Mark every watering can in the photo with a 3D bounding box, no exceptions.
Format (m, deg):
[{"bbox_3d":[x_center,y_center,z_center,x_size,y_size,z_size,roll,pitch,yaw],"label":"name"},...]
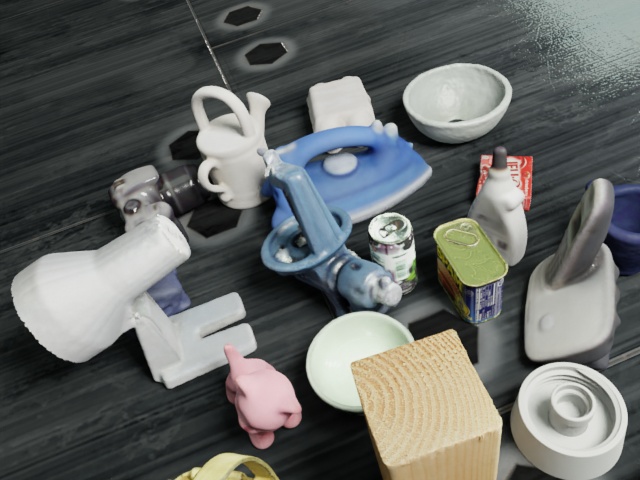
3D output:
[{"bbox_3d":[-0.132,-0.154,0.866,0.100,0.194,0.173,-3,48,11],"label":"watering can"}]

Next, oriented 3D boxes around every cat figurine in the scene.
[{"bbox_3d":[-0.067,0.162,0.615,0.067,0.118,0.127,-32,49,-15],"label":"cat figurine"}]

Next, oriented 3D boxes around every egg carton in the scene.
[{"bbox_3d":[0.036,-0.214,0.967,0.107,0.069,0.150,-13,47,1],"label":"egg carton"}]

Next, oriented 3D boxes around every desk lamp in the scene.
[{"bbox_3d":[-0.204,0.074,0.662,0.203,0.214,0.117,-23,47,-7],"label":"desk lamp"}]

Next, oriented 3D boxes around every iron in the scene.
[{"bbox_3d":[0.036,-0.110,0.822,0.258,0.142,0.118,-19,47,-4],"label":"iron"}]

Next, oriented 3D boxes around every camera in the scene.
[{"bbox_3d":[-0.237,-0.061,0.871,0.137,0.101,0.142,-28,48,-12],"label":"camera"}]

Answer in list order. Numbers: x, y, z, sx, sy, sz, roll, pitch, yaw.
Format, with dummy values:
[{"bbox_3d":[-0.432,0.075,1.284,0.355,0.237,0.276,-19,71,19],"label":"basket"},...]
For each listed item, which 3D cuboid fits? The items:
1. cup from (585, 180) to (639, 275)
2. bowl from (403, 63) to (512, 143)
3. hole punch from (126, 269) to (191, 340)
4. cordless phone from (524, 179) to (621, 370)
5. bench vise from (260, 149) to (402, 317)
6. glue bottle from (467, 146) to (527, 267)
[{"bbox_3d":[0.359,-0.011,0.687,0.092,0.095,0.117,-28,48,-12],"label":"cup"},{"bbox_3d":[0.217,-0.206,0.912,0.167,0.075,0.167,-7,47,8],"label":"bowl"},{"bbox_3d":[-0.242,0.058,0.770,0.101,0.091,0.108,-34,50,-17],"label":"hole punch"},{"bbox_3d":[0.270,0.039,0.600,0.094,0.185,0.147,3,49,17],"label":"cordless phone"},{"bbox_3d":[0.012,-0.006,0.679,0.206,0.220,0.122,14,53,25],"label":"bench vise"},{"bbox_3d":[0.217,-0.044,0.697,0.077,0.173,0.037,32,62,35],"label":"glue bottle"}]
